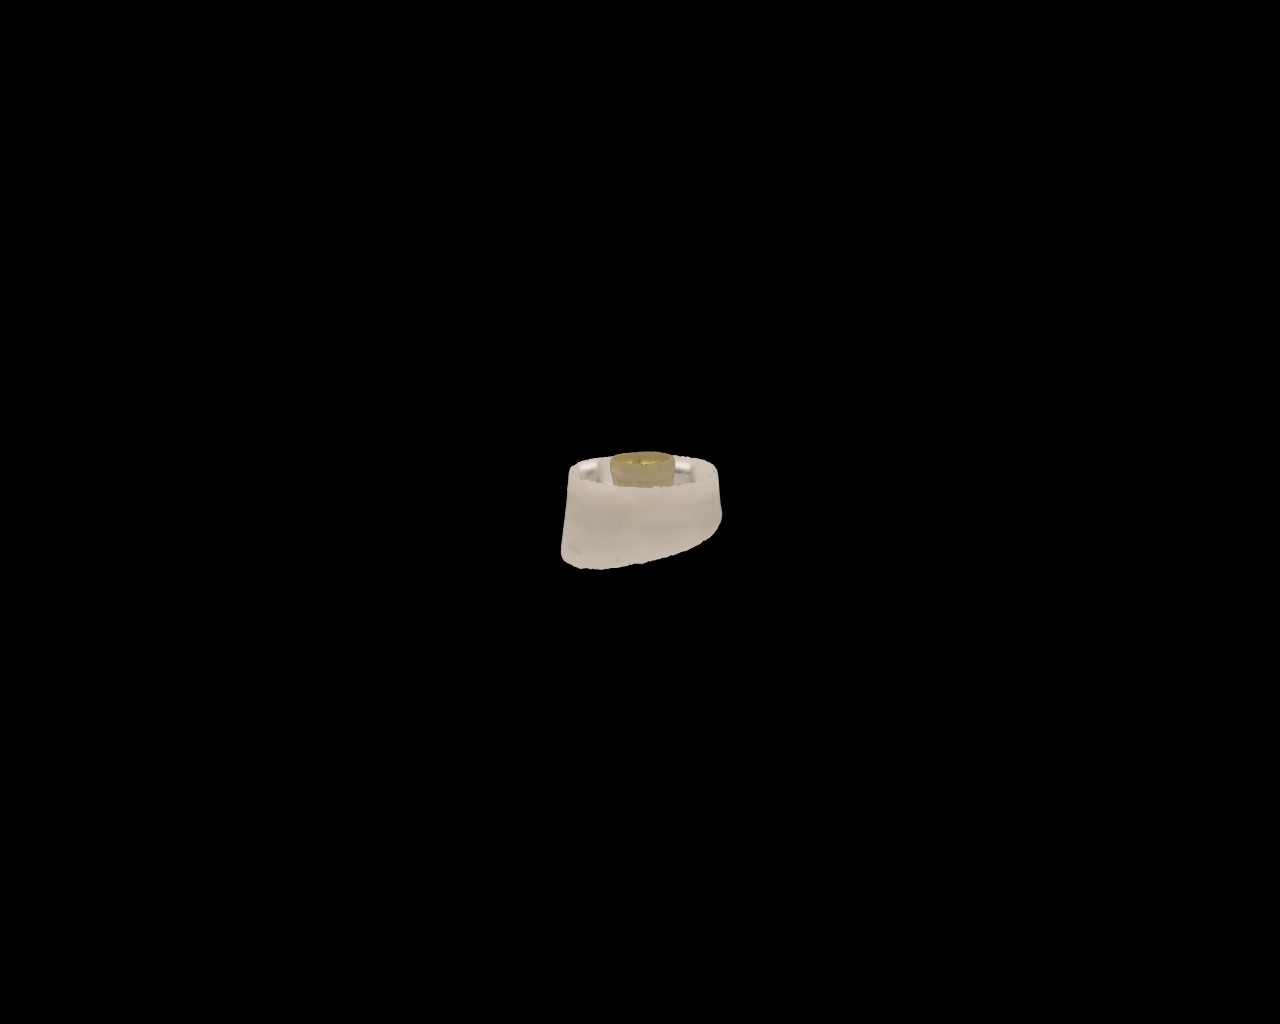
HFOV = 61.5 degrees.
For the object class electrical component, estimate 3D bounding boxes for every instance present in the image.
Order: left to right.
[{"bbox_3d":[0.001,-0.003,0.650,0.099,0.064,0.099,0,15,0],"label":"electrical component"}]
